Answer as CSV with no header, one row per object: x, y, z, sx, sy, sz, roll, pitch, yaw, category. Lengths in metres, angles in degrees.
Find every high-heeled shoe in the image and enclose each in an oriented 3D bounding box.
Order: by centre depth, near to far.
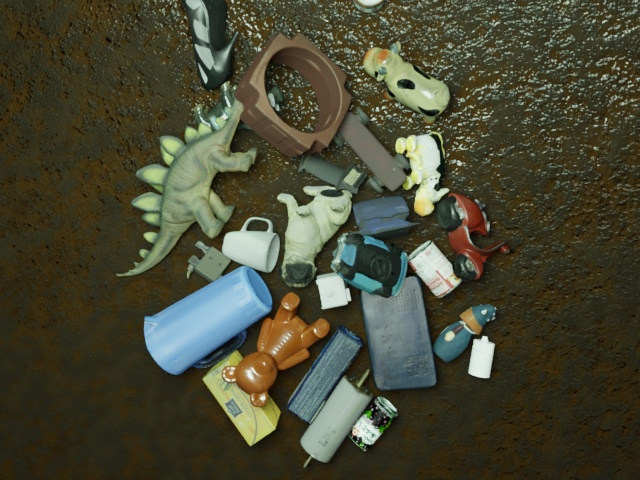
-0.255,-0.438,1.128,0.249,0.086,0.145,52,123,17,high-heeled shoe

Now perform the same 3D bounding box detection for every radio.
0.159,0.191,1.116,0.131,0.073,0.229,-10,89,3,radio

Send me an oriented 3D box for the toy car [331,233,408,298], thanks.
0.083,0.050,1.049,0.161,0.103,0.109,19,77,-24,toy car

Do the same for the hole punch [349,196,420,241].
0.124,-0.047,1.093,0.142,0.115,0.092,-8,83,2,hole punch

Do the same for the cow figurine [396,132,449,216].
0.222,-0.136,1.107,0.098,0.068,0.167,-13,93,-23,cow figurine

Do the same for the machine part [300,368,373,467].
0.035,0.371,1.120,0.079,0.079,0.243,35,92,0,machine part

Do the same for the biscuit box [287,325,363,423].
0.012,0.278,1.127,0.063,0.059,0.202,35,93,2,biscuit box

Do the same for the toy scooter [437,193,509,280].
0.320,-0.012,1.103,0.135,0.075,0.184,-8,79,-20,toy scooter

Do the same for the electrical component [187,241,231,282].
-0.234,0.060,1.140,0.102,0.045,0.078,29,64,-2,electrical component

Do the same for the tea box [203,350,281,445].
-0.159,0.324,1.116,0.068,0.098,0.169,-35,92,3,tea box

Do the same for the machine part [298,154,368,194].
0.026,-0.142,1.116,0.139,0.039,0.084,23,49,8,machine part

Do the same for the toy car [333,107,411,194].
0.103,-0.181,1.097,0.089,0.053,0.202,-42,71,9,toy car

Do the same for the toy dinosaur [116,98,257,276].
-0.272,-0.093,1.099,0.198,0.105,0.471,28,102,-2,toy dinosaur

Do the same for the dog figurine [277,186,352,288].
-0.006,-0.004,1.118,0.172,0.121,0.190,-11,120,-18,dog figurine

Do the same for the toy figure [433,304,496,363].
0.300,0.186,1.115,0.058,0.064,0.154,44,93,15,toy figure

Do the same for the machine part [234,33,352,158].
-0.051,-0.279,1.053,0.201,0.087,0.201,35,67,-24,machine part

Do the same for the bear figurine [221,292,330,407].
-0.091,0.218,1.061,0.120,0.196,0.132,42,137,7,bear figurine

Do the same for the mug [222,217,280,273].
-0.145,0.006,1.117,0.107,0.081,0.109,9,96,11,mug

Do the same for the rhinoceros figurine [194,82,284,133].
-0.168,-0.268,1.112,0.190,0.073,0.112,-30,89,3,rhinoceros figurine

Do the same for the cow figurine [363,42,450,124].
0.172,-0.317,1.075,0.195,0.127,0.085,32,89,-2,cow figurine
